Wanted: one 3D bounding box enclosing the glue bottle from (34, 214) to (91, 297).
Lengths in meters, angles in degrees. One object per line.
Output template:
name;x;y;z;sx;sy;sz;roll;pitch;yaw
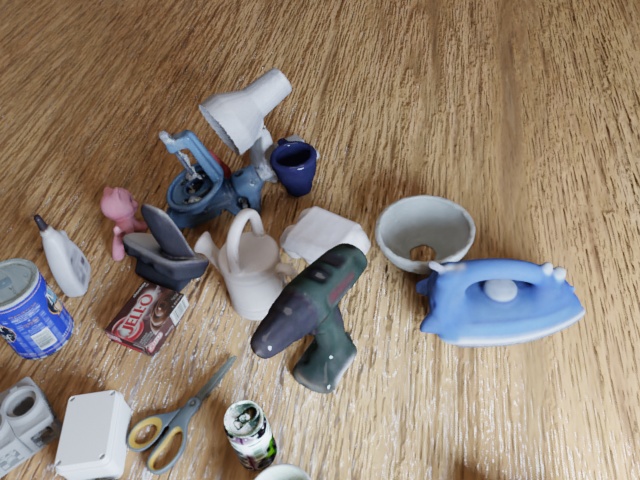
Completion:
glue bottle;-0.448;0.019;0.987;0.037;0.173;0.078;-8;46;1

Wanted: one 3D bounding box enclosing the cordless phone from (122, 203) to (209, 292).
cordless phone;-0.280;-0.007;0.981;0.147;0.185;0.094;20;53;25

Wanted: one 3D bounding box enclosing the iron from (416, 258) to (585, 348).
iron;0.276;0.074;0.857;0.258;0.142;0.118;-3;46;5

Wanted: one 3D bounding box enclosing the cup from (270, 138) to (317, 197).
cup;-0.053;-0.141;1.139;0.092;0.095;0.117;-23;48;-13

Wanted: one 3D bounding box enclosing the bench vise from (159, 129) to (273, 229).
bench vise;-0.203;-0.129;1.061;0.208;0.220;0.121;-27;49;-17

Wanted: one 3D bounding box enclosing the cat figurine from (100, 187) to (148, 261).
cat figurine;-0.374;-0.043;1.075;0.067;0.118;0.127;-13;46;-4

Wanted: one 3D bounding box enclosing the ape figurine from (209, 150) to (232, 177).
ape figurine;-0.223;-0.146;1.169;0.076;0.092;0.077;-6;46;2

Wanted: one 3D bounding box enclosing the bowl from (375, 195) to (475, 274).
bowl;0.179;0.002;0.984;0.167;0.075;0.167;-4;46;4

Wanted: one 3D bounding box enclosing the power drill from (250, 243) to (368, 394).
power drill;-0.005;0.122;0.804;0.075;0.209;0.230;20;52;25

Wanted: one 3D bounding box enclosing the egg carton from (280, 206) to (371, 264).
egg carton;0.009;0.004;1.010;0.150;0.069;0.107;23;54;27

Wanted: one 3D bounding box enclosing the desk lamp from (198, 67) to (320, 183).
desk lamp;-0.120;-0.225;1.145;0.203;0.214;0.117;-32;50;-21

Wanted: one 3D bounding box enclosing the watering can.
watering can;-0.119;0.033;0.914;0.172;0.194;0.101;-3;46;6
